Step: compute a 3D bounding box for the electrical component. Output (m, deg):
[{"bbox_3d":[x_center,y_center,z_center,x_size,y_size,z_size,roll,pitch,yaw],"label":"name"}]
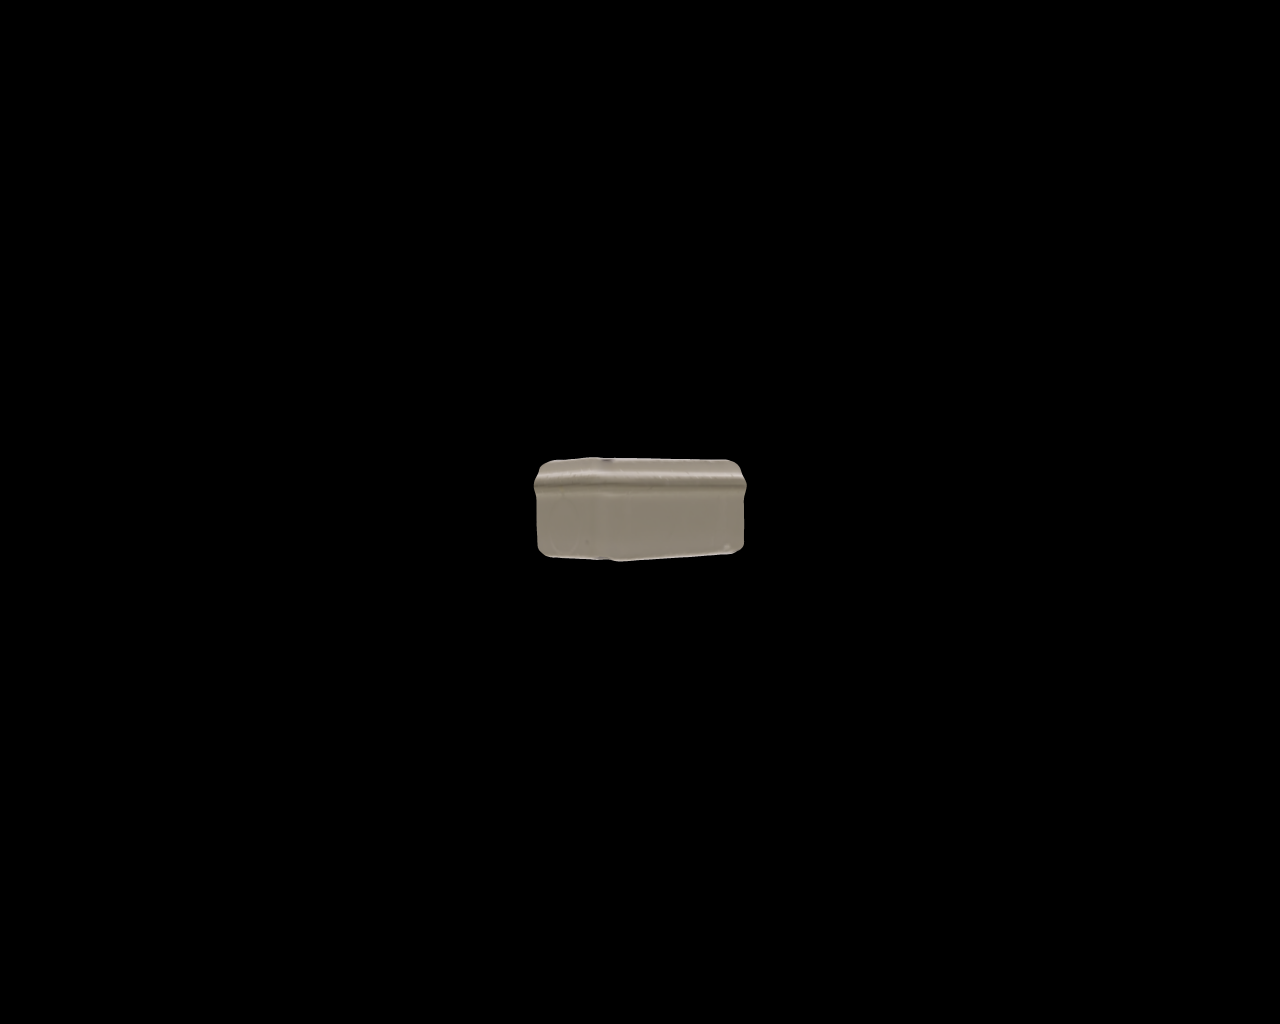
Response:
[{"bbox_3d":[0.001,-0.003,0.650,0.113,0.057,0.078,0,0,-37],"label":"electrical component"}]
